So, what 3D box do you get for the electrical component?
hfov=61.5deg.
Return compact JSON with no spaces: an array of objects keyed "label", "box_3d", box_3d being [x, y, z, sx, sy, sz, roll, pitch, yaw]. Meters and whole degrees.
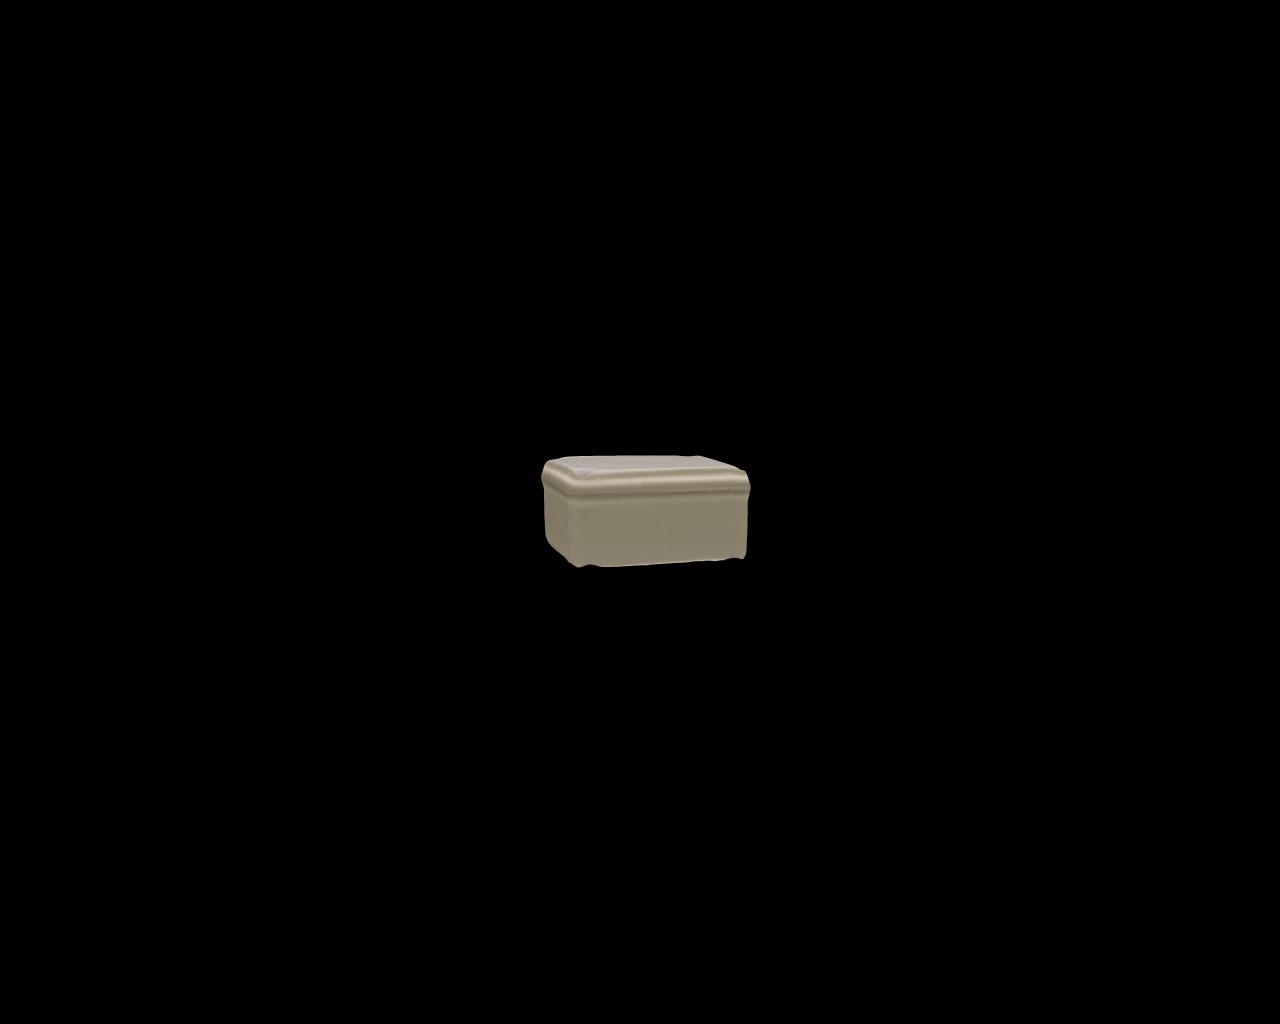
[{"label":"electrical component","box_3d":[0.001,-0.003,0.650,0.109,0.056,0.109,-2,8,-14]}]
